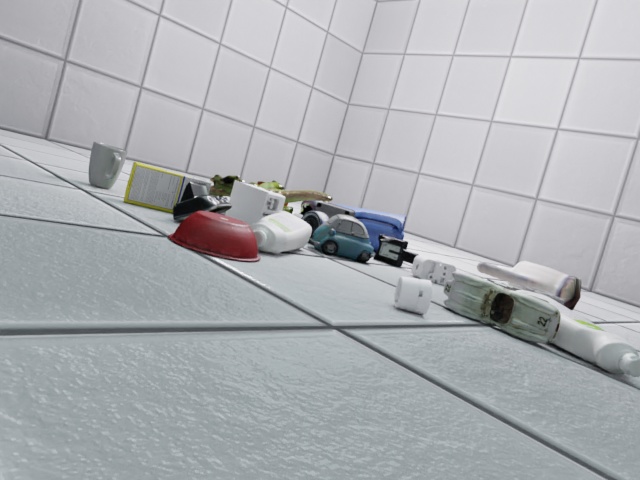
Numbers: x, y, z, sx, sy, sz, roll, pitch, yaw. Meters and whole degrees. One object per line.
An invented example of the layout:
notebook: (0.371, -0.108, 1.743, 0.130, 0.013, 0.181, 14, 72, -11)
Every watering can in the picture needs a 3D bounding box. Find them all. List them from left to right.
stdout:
watering can: (0.573, 0.116, 1.393, 0.226, 0.103, 0.346, 21, 7, 39)

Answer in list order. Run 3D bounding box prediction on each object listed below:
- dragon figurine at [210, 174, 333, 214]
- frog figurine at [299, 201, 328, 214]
dragon figurine: (-0.191, -0.133, 1.448, 0.409, 0.123, 0.242, -3, -9, 36)
frog figurine: (0.005, -0.090, 1.791, 0.137, 0.122, 0.160, -5, 3, 38)
